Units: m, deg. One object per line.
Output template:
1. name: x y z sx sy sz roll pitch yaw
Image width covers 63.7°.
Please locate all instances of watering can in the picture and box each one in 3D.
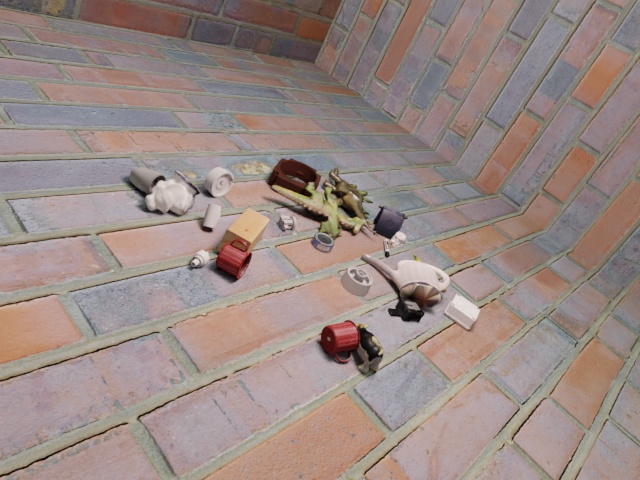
1. watering can: 0.327 0.145 1.944 0.347 0.102 0.229 10 31 -3

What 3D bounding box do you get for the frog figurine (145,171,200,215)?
1. frog figurine: -0.499 -0.138 1.717 0.162 0.121 0.137 -43 100 -25

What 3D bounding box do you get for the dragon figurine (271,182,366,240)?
1. dragon figurine: 0.006 -0.104 2.075 0.410 0.120 0.248 6 43 -32
